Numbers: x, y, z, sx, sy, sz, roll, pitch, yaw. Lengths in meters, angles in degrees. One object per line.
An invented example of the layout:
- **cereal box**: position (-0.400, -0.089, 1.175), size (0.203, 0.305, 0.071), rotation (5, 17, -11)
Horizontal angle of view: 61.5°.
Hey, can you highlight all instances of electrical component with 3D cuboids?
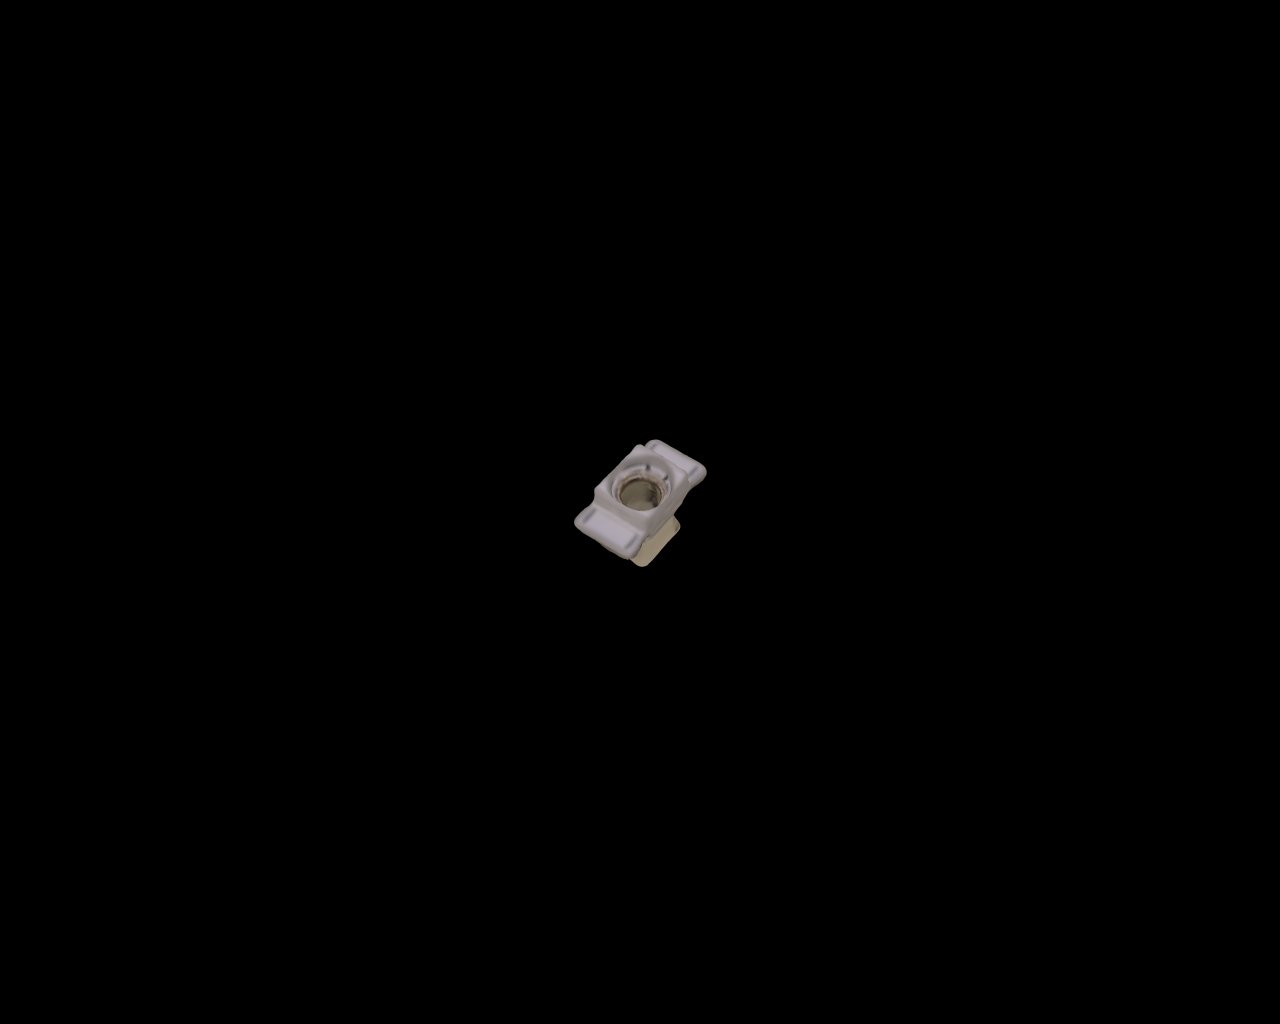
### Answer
- **electrical component**: position (0.001, -0.003, 0.650), size (0.042, 0.081, 0.063), rotation (33, -28, 20)
